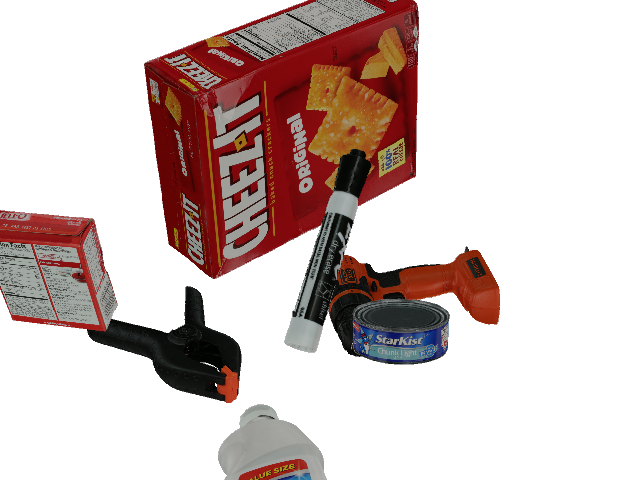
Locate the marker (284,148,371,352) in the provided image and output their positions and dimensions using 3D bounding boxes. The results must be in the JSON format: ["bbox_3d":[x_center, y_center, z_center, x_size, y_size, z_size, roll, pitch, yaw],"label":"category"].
[{"bbox_3d":[0.005,0.004,0.611,0.020,0.121,0.020,16,-14,4],"label":"marker"}]

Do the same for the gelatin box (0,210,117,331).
[{"bbox_3d":[-0.187,0.021,0.741,0.073,0.089,0.030,5,44,11],"label":"gelatin box"}]

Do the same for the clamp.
[{"bbox_3d":[-0.121,0.093,0.989,0.172,0.039,0.120,27,42,35],"label":"clamp"}]

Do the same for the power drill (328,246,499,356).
[{"bbox_3d":[0.101,0.066,1.194,0.187,0.057,0.184,-4,28,-5],"label":"power drill"}]

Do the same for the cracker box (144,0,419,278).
[{"bbox_3d":[-0.020,-0.088,0.824,0.213,0.164,0.072,-28,44,-30],"label":"cracker box"}]

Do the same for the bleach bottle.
[{"bbox_3d":[-0.037,0.204,0.724,0.102,0.068,0.251,-7,32,-6],"label":"bleach bottle"}]

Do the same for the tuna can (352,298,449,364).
[{"bbox_3d":[0.071,0.080,0.945,0.086,0.034,0.086,0,14,0],"label":"tuna can"}]
